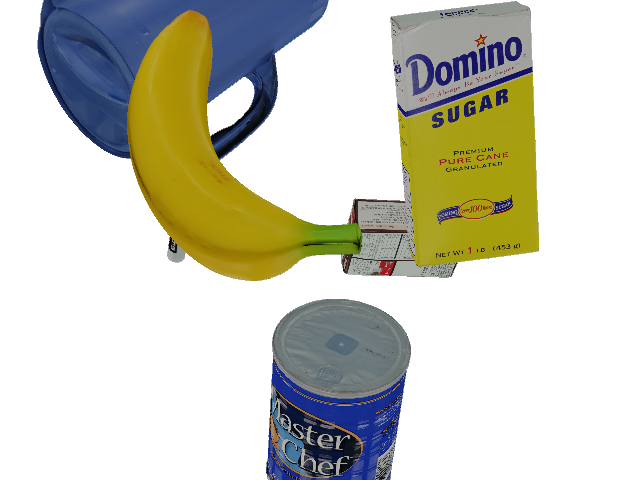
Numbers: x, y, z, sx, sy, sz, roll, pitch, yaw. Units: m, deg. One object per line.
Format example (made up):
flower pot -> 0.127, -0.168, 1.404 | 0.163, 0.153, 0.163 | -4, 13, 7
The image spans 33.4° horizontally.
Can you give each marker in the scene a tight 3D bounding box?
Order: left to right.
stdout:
marker -> -0.143, -0.023, 1.094 | 0.020, 0.020, 0.121 | 0, -41, -15

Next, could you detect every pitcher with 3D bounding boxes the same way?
pitcher -> -0.101, -0.173, 0.905 | 0.145, 0.149, 0.242 | 28, 51, 32

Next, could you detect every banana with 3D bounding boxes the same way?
banana -> -0.052, -0.041, 0.483 | 0.069, 0.037, 0.198 | -18, 46, -16

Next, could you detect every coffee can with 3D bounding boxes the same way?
coffee can -> 0.011, 0.131, 0.826 | 0.103, 0.140, 0.103 | 3, 37, -2

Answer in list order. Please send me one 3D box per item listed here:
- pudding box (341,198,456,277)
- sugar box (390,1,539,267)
pudding box -> 0.081, -0.001, 1.022 | 0.113, 0.039, 0.090 | 0, -30, -7
sugar box -> 0.103, -0.074, 0.756 | 0.093, 0.176, 0.048 | -8, 22, -3
